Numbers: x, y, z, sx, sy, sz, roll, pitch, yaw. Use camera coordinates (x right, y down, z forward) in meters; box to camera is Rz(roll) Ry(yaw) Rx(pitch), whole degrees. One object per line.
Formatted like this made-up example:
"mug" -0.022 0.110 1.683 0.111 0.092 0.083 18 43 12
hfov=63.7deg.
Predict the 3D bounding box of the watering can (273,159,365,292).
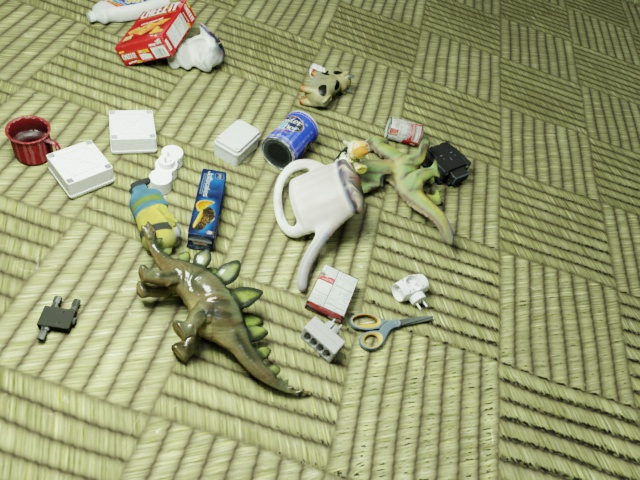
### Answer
"watering can" 0.004 -0.062 1.222 0.223 0.102 0.355 -21 59 12

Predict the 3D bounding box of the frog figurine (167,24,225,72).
"frog figurine" -0.370 -0.552 1.542 0.159 0.122 0.139 -42 75 1

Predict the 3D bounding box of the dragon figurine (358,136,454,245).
"dragon figurine" 0.206 -0.150 1.396 0.243 0.119 0.420 -6 51 1
